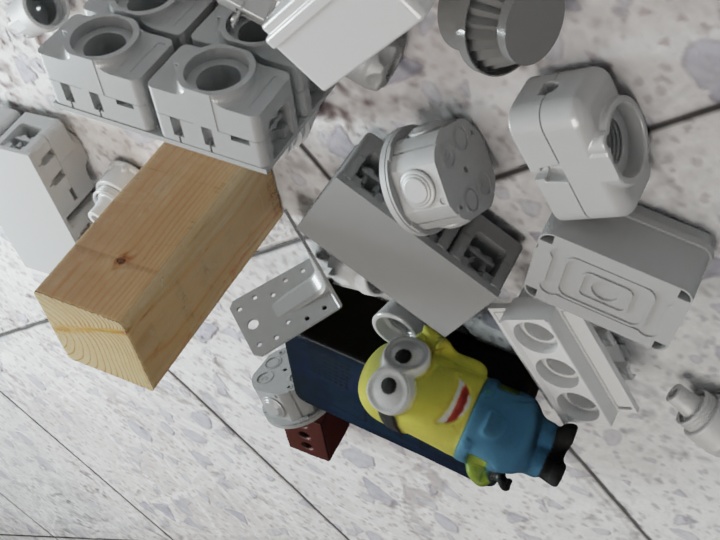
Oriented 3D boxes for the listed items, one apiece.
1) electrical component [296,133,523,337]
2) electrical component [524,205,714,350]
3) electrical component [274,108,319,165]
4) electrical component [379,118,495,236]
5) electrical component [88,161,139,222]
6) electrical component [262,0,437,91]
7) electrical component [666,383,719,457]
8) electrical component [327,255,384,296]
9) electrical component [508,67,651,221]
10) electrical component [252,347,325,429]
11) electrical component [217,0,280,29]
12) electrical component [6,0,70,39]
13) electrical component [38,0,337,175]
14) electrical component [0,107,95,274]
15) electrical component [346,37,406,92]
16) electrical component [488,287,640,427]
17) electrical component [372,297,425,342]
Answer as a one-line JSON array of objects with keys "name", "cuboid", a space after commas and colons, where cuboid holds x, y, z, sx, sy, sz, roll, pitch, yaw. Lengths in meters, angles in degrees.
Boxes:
[{"name": "electrical component", "cuboid": [0.039, -0.028, 0.840, 0.150, 0.061, 0.089, 36, 147, -5]}, {"name": "electrical component", "cuboid": [0.181, -0.004, 0.756, 0.113, 0.057, 0.078, 24, 146, 13]}, {"name": "electrical component", "cuboid": [-0.057, -0.109, 0.807, 0.040, 0.078, 0.040, 10, 138, 9]}, {"name": "electrical component", "cuboid": [0.055, -0.067, 0.762, 0.051, 0.080, 0.080, -10, 128, 40]}, {"name": "electrical component", "cuboid": [-0.231, -0.069, 1.014, 0.048, 0.062, 0.048, 22, 146, 16]}, {"name": "electrical component", "cuboid": [0.009, -0.175, 0.631, 0.056, 0.108, 0.109, 41, 146, -17]}, {"name": "electrical component", "cuboid": [0.271, 0.115, 0.849, 0.062, 0.043, 0.043, 37, 147, -5]}, {"name": "electrical component", "cuboid": [0.000, 0.000, 0.932, 0.046, 0.040, 0.040, 10, 141, 40]}, {"name": "electrical component", "cuboid": [0.146, -0.080, 0.690, 0.059, 0.053, 0.095, -2, 134, 42]}, {"name": "electrical component", "cuboid": [-0.068, 0.121, 1.111, 0.080, 0.080, 0.051, 5, 133, 36]}, {"name": "electrical component", "cuboid": [-0.062, -0.189, 0.723, 0.055, 0.066, 0.048, 27, -178, -6]}, {"name": "electrical component", "cuboid": [-0.265, -0.211, 0.879, 0.046, 0.040, 0.040, -5, 132, 52]}, {"name": "electrical component", "cuboid": [-0.125, -0.150, 0.779, 0.186, 0.105, 0.060, 19, 144, 20]}, {"name": "electrical component", "cuboid": [-0.316, -0.075, 1.080, 0.105, 0.060, 0.186, 15, 143, 26]}, {"name": "electrical component", "cuboid": [-0.004, -0.152, 0.731, 0.062, 0.043, 0.043, 30, 147, 7]}, {"name": "electrical component", "cuboid": [0.166, 0.060, 0.847, 0.079, 0.063, 0.121, -3, 133, 42]}, {"name": "electrical component", "cuboid": [0.042, 0.033, 0.923, 0.045, 0.055, 0.045, 22, 146, 16]}]
